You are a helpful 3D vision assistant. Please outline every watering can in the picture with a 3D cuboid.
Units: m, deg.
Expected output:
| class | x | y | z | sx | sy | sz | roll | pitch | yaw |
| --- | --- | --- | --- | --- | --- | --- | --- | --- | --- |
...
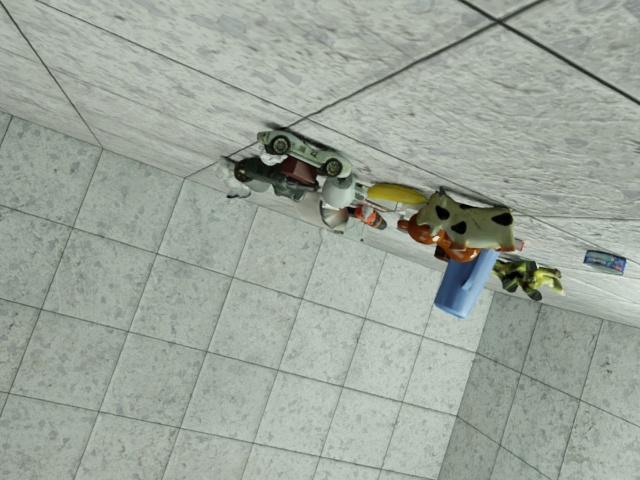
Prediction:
| class | x | y | z | sx | sy | sz | roll | pitch | yaw |
| --- | --- | --- | --- | --- | --- | --- | --- | --- | --- |
| watering can | 0.005 | -0.087 | 1.727 | 0.226 | 0.105 | 0.341 | 18 | -23 | 41 |

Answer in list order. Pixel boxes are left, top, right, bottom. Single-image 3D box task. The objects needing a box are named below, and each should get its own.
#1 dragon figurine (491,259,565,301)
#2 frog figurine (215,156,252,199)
| class | x | y | z | sx | sy | sz | roll | pitch | yaw |
| --- | --- | --- | --- | --- | --- | --- | --- | --- | --- |
| dragon figurine | 0.650 | 0.107 | 1.746 | 0.410 | 0.122 | 0.243 | 20 | 5 | 2 |
| frog figurine | -0.288 | -0.224 | 1.728 | 0.124 | 0.156 | 0.139 | -37 | 35 | -19 |
